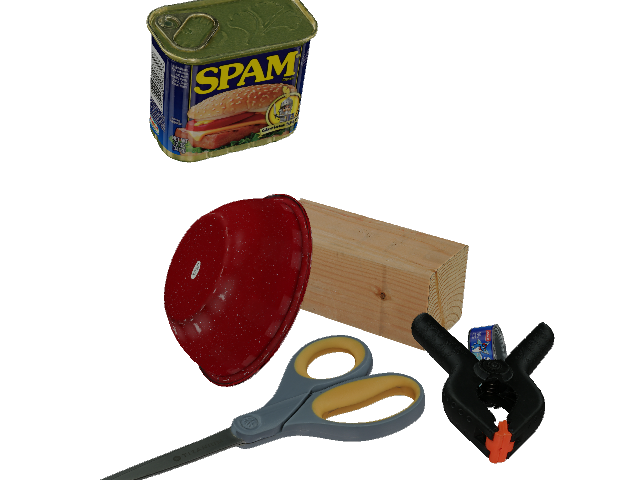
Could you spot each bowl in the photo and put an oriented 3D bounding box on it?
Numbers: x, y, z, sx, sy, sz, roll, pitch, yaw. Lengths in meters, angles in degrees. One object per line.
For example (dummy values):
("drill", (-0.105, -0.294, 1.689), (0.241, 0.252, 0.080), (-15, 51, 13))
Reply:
("bowl", (-0.076, 0.030, 0.835), (0.055, 0.162, 0.162), (23, -12, -31))

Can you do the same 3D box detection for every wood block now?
("wood block", (0.042, 0.033, 1.139), (0.206, 0.091, 0.090), (17, 30, 28))

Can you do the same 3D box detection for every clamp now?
("clamp", (0.145, 0.111, 0.853), (0.120, 0.039, 0.171), (-5, 32, -4))

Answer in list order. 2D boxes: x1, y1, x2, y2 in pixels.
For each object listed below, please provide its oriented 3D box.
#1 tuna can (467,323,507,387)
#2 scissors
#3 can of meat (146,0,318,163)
("tuna can", (0.203, 0.145, 1.289), (0.034, 0.086, 0.086), (-10, -3, 18))
("scissors", (-0.039, 0.098, 0.632), (0.201, 0.016, 0.096), (-7, 33, -12))
("can of meat", (-0.058, -0.103, 0.675), (0.102, 0.084, 0.057), (-16, 51, -24))
